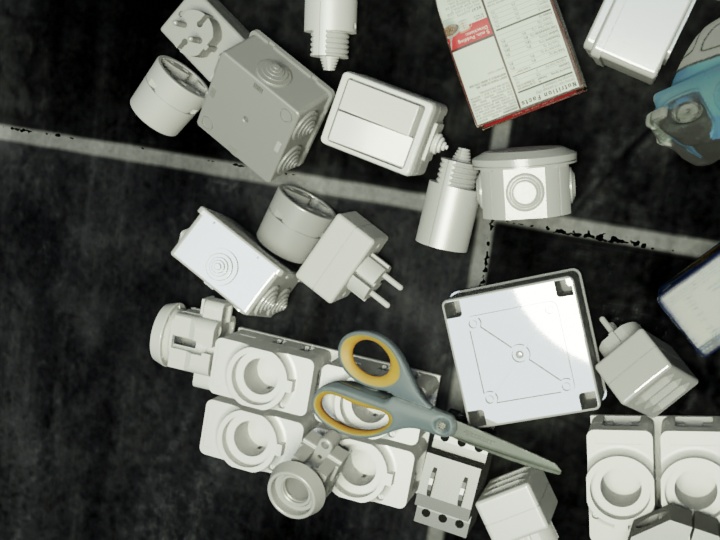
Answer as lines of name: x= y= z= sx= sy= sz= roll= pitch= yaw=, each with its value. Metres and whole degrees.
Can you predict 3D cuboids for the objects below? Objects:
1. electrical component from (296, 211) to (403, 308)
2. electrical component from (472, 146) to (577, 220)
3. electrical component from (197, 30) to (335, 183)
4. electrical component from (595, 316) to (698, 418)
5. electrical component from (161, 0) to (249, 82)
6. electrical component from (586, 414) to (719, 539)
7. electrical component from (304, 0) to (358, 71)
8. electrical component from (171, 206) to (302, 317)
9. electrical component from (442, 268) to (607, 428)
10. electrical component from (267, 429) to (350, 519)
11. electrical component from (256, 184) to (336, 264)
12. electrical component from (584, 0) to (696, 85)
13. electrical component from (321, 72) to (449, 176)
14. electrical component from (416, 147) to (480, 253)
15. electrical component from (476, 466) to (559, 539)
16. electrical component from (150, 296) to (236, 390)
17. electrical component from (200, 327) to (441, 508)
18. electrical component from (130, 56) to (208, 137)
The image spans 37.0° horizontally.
electrical component: x=0.000 y=0.000 z=0.895 sx=0.077 sy=0.047 sz=0.065 roll=38 pitch=105 yaw=10
electrical component: x=0.128 y=-0.068 z=0.832 sx=0.080 sy=0.080 sz=0.051 roll=-2 pitch=100 yaw=17
electrical component: x=-0.080 y=-0.132 z=0.885 sx=0.100 sy=0.048 sz=0.099 roll=40 pitch=136 yaw=9
electrical component: x=0.212 y=0.067 z=0.833 sx=0.047 sy=0.066 sz=0.076 roll=-43 pitch=54 yaw=17
electrical component: x=-0.132 y=-0.196 z=0.898 sx=0.065 sy=0.077 sz=0.047 roll=47 pitch=106 yaw=7
electrical component: x=0.235 y=0.211 z=0.840 sx=0.105 sy=0.060 sz=0.186 roll=-2 pitch=96 yaw=17
electrical component: x=-0.024 y=-0.204 z=0.881 sx=0.043 sy=0.043 sz=0.081 roll=4 pitch=97 yaw=16
electrical component: x=-0.102 y=-0.004 z=0.900 sx=0.100 sy=0.100 sz=0.048 roll=38 pitch=93 yaw=10
electrical component: x=0.131 y=0.063 z=0.857 sx=0.109 sy=0.056 sz=0.108 roll=-12 pitch=92 yaw=18
electrical component: x=-0.042 y=0.164 z=0.851 sx=0.048 sy=0.055 sz=0.066 roll=30 pitch=120 yaw=12
electrical component: x=-0.055 y=-0.038 z=0.904 sx=0.055 sy=0.055 sz=0.047 roll=34 pitch=108 yaw=11
electrical component: x=0.211 y=-0.195 z=0.778 sx=0.056 sy=0.109 sz=0.108 roll=26 pitch=103 yaw=10
electrical component: x=0.025 y=-0.115 z=0.867 sx=0.096 sy=0.061 sz=0.061 roll=23 pitch=102 yaw=13
electrical component: x=0.075 y=-0.058 z=0.868 sx=0.043 sy=0.043 sz=0.081 roll=15 pitch=100 yaw=15
electrical component: x=0.135 y=0.205 z=0.867 sx=0.047 sy=0.066 sz=0.076 roll=-26 pitch=88 yaw=18
electrical component: x=-0.147 y=0.060 z=0.941 sx=0.057 sy=0.058 sz=0.078 roll=12 pitch=99 yaw=12
electrical component: x=-0.036 y=0.124 z=0.913 sx=0.186 sy=0.060 sz=0.105 roll=12 pitch=99 yaw=15
electrical component: x=-0.164 y=-0.148 z=0.925 sx=0.055 sy=0.055 sz=0.047 roll=45 pitch=110 yaw=8
